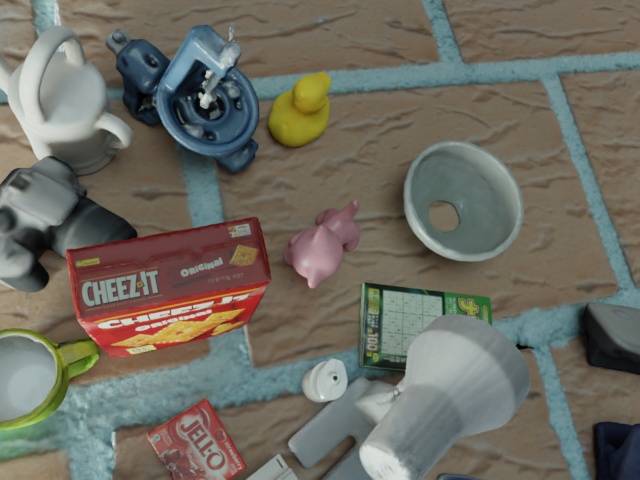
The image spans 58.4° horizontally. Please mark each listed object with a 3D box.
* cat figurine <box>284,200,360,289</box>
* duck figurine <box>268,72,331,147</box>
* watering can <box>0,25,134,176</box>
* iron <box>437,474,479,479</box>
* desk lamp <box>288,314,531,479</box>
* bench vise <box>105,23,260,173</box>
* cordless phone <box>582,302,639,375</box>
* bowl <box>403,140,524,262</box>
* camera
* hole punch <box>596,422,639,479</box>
[{"bbox_3d":[0.006,0.002,0.684,0.067,0.117,0.128,40,68,2],"label":"cat figurine"},{"bbox_3d":[-0.021,-0.179,0.755,0.077,0.086,0.105,39,68,1],"label":"duck figurine"},{"bbox_3d":[-0.290,-0.156,0.624,0.173,0.194,0.101,6,70,-11],"label":"watering can"},{"bbox_3d":[0.250,0.348,0.615,0.258,0.141,0.119,41,68,2],"label":"iron"},{"bbox_3d":[0.090,0.185,0.592,0.203,0.213,0.118,-38,84,-22],"label":"desk lamp"},{"bbox_3d":[-0.159,-0.176,0.648,0.207,0.219,0.121,19,68,-7],"label":"bench vise"},{"bbox_3d":[0.439,0.112,0.716,0.148,0.185,0.094,7,70,-11],"label":"cordless phone"},{"bbox_3d":[0.180,-0.043,0.765,0.168,0.074,0.167,4,71,-12],"label":"bowl"},{"bbox_3d":[-0.284,-0.007,0.626,0.137,0.100,0.143,29,68,-3],"label":"camera"},{"bbox_3d":[0.409,0.279,0.704,0.109,0.091,0.101,12,70,-9],"label":"hole punch"}]
